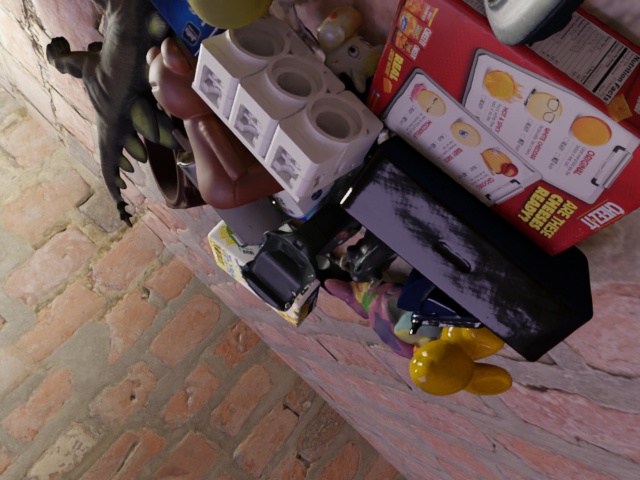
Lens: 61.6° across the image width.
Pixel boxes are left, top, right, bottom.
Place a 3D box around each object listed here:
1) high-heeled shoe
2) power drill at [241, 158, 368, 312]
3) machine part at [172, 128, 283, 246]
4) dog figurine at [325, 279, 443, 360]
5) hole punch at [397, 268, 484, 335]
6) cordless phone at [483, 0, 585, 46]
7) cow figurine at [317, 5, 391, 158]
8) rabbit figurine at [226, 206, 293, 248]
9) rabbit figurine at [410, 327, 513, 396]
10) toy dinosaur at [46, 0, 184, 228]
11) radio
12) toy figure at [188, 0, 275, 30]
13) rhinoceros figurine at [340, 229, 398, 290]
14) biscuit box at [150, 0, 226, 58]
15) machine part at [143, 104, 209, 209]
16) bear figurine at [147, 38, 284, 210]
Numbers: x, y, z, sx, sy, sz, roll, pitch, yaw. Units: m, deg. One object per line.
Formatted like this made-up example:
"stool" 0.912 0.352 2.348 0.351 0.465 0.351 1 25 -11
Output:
"high-heeled shoe" -0.020 0.032 1.077 0.145 0.086 0.249 21 -166 -37
"power drill" -0.001 -0.002 0.671 0.086 0.207 0.232 46 136 8
"machine part" -0.125 -0.072 0.772 0.079 0.079 0.243 21 153 47
"dog figurine" 0.111 0.098 0.867 0.219 0.108 0.191 37 161 23
"hole punch" 0.147 0.036 0.626 0.116 0.142 0.092 -12 127 51
"cordless phone" 0.094 -0.208 0.271 0.184 0.089 0.146 45 162 4
"cow figurine" 0.034 -0.146 0.537 0.098 0.068 0.167 38 161 13
"rabbit figurine" -0.121 -0.092 0.902 0.170 0.121 0.159 57 157 1
"rabbit figurine" 0.181 0.132 0.698 0.122 0.173 0.162 13 142 48
"toy dinosaur" -0.262 -0.214 0.724 0.199 0.105 0.471 39 133 10
"radio" 0.143 -0.008 0.512 0.229 0.131 0.073 41 124 4
"toy figure" -0.085 -0.244 0.463 0.082 0.089 0.180 22 -154 -44
"rhinoceros figurine" 0.088 0.003 0.694 0.073 0.112 0.190 38 153 4
"biscuit box" -0.157 -0.285 0.548 0.063 0.059 0.202 -36 95 32
"machine part" -0.224 -0.154 0.878 0.202 0.087 0.200 7 112 62
"bear figurine" -0.113 -0.140 0.623 0.120 0.132 0.195 12 122 61
